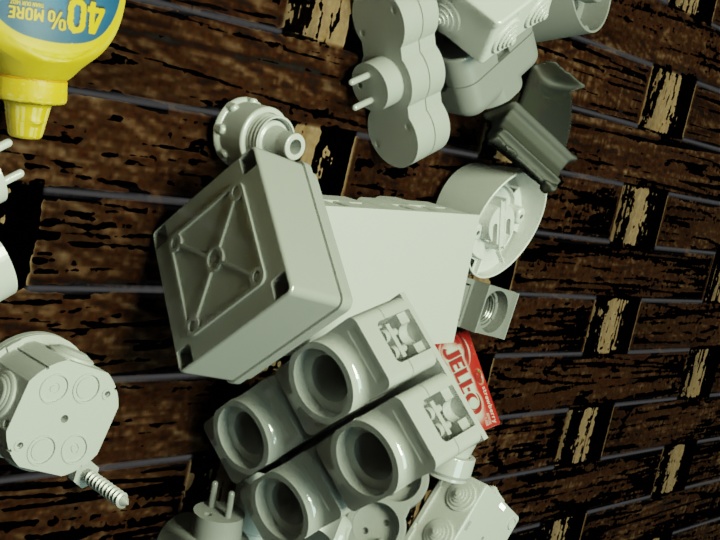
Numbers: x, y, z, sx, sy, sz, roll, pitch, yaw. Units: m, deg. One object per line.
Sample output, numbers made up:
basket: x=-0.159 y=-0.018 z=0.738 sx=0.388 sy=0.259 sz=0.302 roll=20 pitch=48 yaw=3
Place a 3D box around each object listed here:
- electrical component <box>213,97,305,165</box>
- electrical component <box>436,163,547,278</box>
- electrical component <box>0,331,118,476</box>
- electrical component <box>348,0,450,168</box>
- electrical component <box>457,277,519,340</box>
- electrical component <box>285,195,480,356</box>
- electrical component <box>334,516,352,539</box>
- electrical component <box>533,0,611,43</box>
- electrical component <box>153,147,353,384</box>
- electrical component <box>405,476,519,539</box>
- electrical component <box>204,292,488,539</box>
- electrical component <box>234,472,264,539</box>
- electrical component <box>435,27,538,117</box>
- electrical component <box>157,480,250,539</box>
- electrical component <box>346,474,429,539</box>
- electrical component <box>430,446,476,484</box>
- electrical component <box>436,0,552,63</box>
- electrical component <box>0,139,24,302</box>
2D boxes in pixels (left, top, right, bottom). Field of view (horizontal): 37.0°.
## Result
electrical component: x=-0.063 y=-0.086 z=0.708 sx=0.048 sy=0.062 sz=0.048 roll=-20 pitch=118 yaw=-41
electrical component: x=0.110 y=-0.042 z=0.906 sx=0.099 sy=0.064 sz=0.099 roll=-20 pitch=119 yaw=-41
electrical component: x=-0.190 y=0.081 z=0.646 sx=0.080 sy=0.051 sz=0.080 roll=-19 pitch=118 yaw=-41
electrical component: x=0.020 y=-0.138 z=0.783 sx=0.074 sy=0.052 sz=0.138 roll=-31 pitch=125 yaw=-35
electrical component: x=0.093 y=0.028 z=0.915 sx=0.081 sy=0.064 sz=0.042 roll=16 pitch=92 yaw=-48
electrical component: x=0.000 y=0.000 z=0.809 sx=0.186 sy=0.060 sz=0.105 roll=0 pitch=105 yaw=-46
electrical component: x=-0.041 y=0.203 z=0.858 sx=0.062 sy=0.043 sz=0.043 roll=36 pitch=77 yaw=-29
electrical component: x=0.173 y=-0.245 z=0.914 sx=0.099 sy=0.064 sz=0.099 roll=-10 pitch=103 yaw=-55
electrical component: x=-0.070 y=-0.001 z=0.670 sx=0.109 sy=0.108 sz=0.056 roll=-36 pitch=147 yaw=31
electrical component: x=0.098 y=0.245 z=1.015 sx=0.099 sy=0.048 sz=0.099 roll=-56 pitch=137 yaw=-15
electrical component: x=-0.020 y=0.108 z=0.715 sx=0.060 sy=0.186 sz=0.105 roll=-21 pitch=77 yaw=-46
electrical component: x=-0.082 y=0.190 z=0.812 sx=0.044 sy=0.044 sz=0.065 roll=13 pitch=100 yaw=-48
electrical component: x=0.094 y=-0.166 z=0.850 sx=0.095 sy=0.054 sz=0.059 roll=-44 pitch=132 yaw=-26
electrical component: x=-0.102 y=0.189 z=0.761 sx=0.044 sy=0.077 sz=0.079 roll=-1 pitch=105 yaw=-46
electrical component: x=0.014 y=0.219 z=0.915 sx=0.073 sy=0.052 sz=0.138 roll=84 pitch=31 yaw=-75
electrical component: x=0.085 y=0.159 z=0.972 sx=0.045 sy=0.045 sz=0.055 roll=10 pitch=98 yaw=-48
electrical component: x=0.090 y=-0.211 z=0.798 sx=0.100 sy=0.100 sz=0.048 roll=-41 pitch=164 yaw=-29
electrical component: x=-0.214 y=-0.045 z=0.572 sx=0.074 sy=0.052 sz=0.138 roll=-35 pitch=127 yaw=-34
